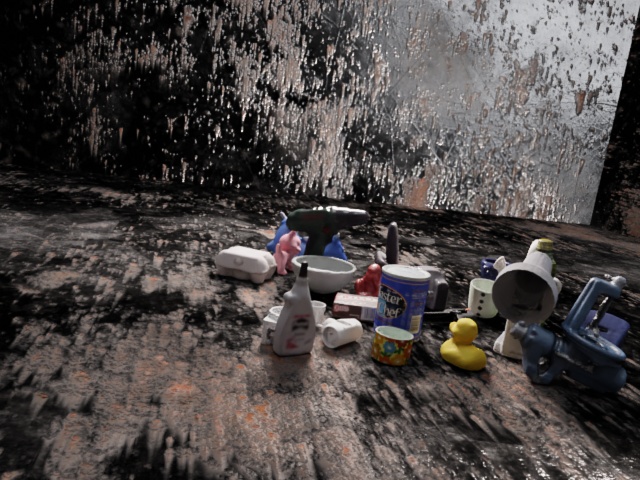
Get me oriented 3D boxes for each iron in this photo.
[{"bbox_3d":[-0.023,0.005,1.708,0.257,0.141,0.119,11,12,18],"label":"iron"}]

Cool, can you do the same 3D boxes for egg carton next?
[{"bbox_3d":[-0.193,0.063,1.490,0.150,0.069,0.107,11,12,16],"label":"egg carton"}]

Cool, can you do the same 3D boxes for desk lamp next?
[{"bbox_3d":[0.420,0.136,1.171,0.117,0.213,0.204,13,13,26],"label":"desk lamp"}]

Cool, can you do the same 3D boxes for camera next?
[{"bbox_3d":[0.242,0.111,1.459,0.137,0.101,0.143,3,12,-20],"label":"camera"}]

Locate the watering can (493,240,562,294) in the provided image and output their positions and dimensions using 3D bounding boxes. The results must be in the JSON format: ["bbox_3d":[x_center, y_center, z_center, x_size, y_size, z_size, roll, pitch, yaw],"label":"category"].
[{"bbox_3d":[0.547,0.093,1.516,0.172,0.194,0.101,10,12,14],"label":"watering can"}]

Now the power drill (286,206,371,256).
[{"bbox_3d":[0.014,0.006,1.558,0.229,0.208,0.076,11,12,15],"label":"power drill"}]

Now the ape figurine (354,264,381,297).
[{"bbox_3d":[0.130,0.105,1.440,0.077,0.092,0.076,16,14,37],"label":"ape figurine"}]

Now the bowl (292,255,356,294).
[{"bbox_3d":[0.006,0.094,1.457,0.167,0.075,0.167,7,11,-1],"label":"bowl"}]

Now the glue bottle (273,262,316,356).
[{"bbox_3d":[-0.039,0.122,1.035,0.078,0.173,0.037,-1,14,-37],"label":"glue bottle"}]

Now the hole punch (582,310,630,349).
[{"bbox_3d":[0.602,0.209,1.240,0.108,0.091,0.101,17,15,40],"label":"hole punch"}]

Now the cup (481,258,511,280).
[{"bbox_3d":[0.498,0.110,1.653,0.091,0.095,0.118,18,15,41],"label":"cup"}]

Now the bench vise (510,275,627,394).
[{"bbox_3d":[0.467,0.165,1.042,0.207,0.220,0.121,6,12,-8],"label":"bench vise"}]

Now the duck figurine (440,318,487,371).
[{"bbox_3d":[0.282,0.196,1.105,0.078,0.086,0.104,2,13,-25],"label":"duck figurine"}]

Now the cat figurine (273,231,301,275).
[{"bbox_3d":[-0.095,0.027,1.608,0.067,0.118,0.128,12,12,21],"label":"cat figurine"}]

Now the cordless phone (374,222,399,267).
[{"bbox_3d":[0.198,0.037,1.584,0.094,0.185,0.147,7,11,-2],"label":"cordless phone"}]
